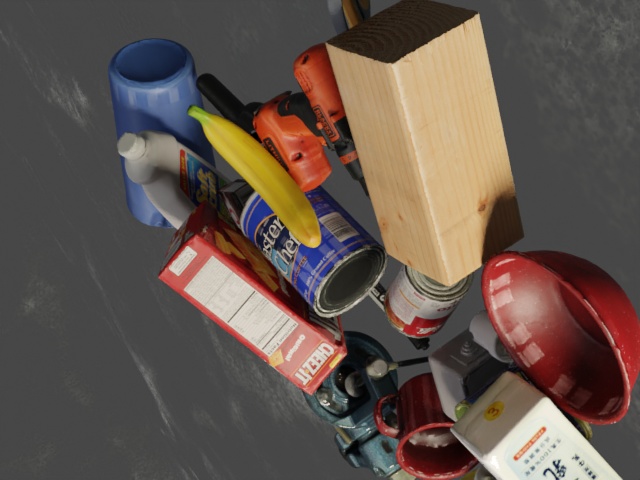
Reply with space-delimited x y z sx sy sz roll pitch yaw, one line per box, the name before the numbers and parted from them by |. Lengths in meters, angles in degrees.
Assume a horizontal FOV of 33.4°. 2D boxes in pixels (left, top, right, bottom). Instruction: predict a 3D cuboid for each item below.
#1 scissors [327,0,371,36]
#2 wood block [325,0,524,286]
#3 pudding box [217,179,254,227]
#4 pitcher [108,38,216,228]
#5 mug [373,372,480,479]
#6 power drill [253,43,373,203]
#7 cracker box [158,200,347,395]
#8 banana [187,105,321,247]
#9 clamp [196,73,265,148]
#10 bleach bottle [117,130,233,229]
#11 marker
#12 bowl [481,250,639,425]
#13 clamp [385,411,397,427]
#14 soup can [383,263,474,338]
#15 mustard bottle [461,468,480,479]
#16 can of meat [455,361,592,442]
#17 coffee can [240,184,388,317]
scissors | 0.043 -0.172 0.921 0.201 0.016 0.096 48 -138 -62
wood block | 0.088 -0.079 0.863 0.090 0.090 0.206 31 146 51
pudding box | -0.077 -0.020 1.316 0.113 0.039 0.090 64 163 -11
pitcher | -0.209 -0.149 1.416 0.149 0.144 0.243 31 145 26
mug | 0.113 0.195 1.142 0.081 0.117 0.093 -92 16 -50
power drill | 0.011 -0.096 1.070 0.184 0.057 0.188 61 157 -7
cracker box | -0.072 0.059 1.199 0.213 0.072 0.164 39 -170 -11
banana | -0.062 -0.065 1.110 0.198 0.069 0.037 45 115 11
clamp | -0.078 -0.128 1.251 0.164 0.036 0.210 61 162 -14
bleach bottle | -0.171 -0.060 1.333 0.068 0.102 0.250 -2 158 27
marker | 0.082 0.078 1.203 0.121 0.020 0.020 49 158 24
bowl | 0.203 0.066 0.855 0.162 0.055 0.162 47 157 27
clamp | 0.050 0.209 1.439 0.171 0.039 0.120 54 149 3
soup can | 0.105 0.046 1.037 0.068 0.068 0.102 52 158 15
mustard bottle | 0.222 0.353 1.216 0.191 0.058 0.096 55 163 7
can of meat | 0.188 0.171 0.999 0.102 0.083 0.057 52 159 15
coffee can | -0.008 0.001 1.179 0.140 0.102 0.103 46 157 29
